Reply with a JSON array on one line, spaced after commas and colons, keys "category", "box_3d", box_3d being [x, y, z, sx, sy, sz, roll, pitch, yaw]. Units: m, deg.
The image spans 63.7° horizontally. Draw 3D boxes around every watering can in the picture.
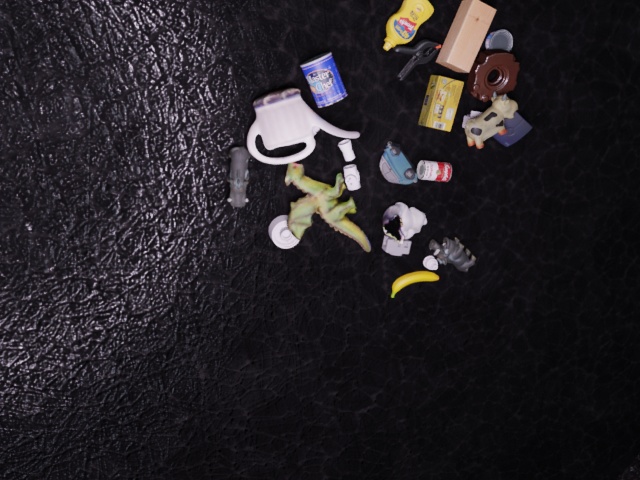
[{"category": "watering can", "box_3d": [-0.068, -0.362, 1.587, 0.347, 0.105, 0.222, -15, 102, 6]}]

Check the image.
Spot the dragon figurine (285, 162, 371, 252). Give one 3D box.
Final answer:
[{"category": "dragon figurine", "box_3d": [0.005, -0.086, 1.708, 0.243, 0.123, 0.405, -25, 109, -4]}]

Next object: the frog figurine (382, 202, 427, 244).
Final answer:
[{"category": "frog figurine", "box_3d": [0.298, -0.072, 1.811, 0.162, 0.122, 0.136, -34, 107, -40]}]
